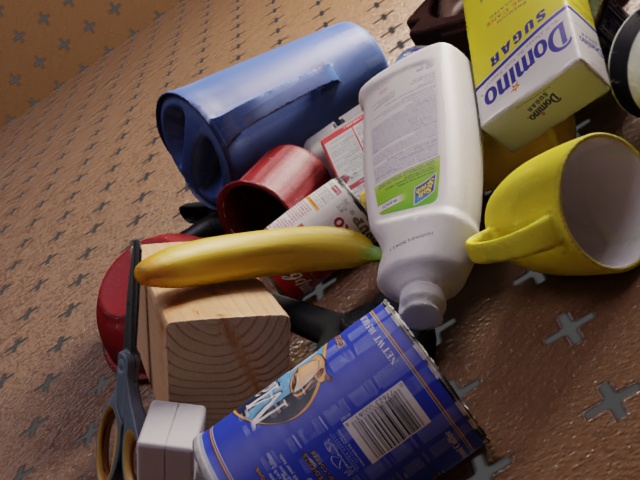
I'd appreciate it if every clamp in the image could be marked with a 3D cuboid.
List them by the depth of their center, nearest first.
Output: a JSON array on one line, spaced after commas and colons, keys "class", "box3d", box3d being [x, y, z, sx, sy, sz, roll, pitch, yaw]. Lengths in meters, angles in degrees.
[{"class": "clamp", "box3d": [0.025, 0.068, 0.776, 0.165, 0.036, 0.210, -21, 27, 15]}, {"class": "clamp", "box3d": [-0.106, -0.030, 1.174, 0.172, 0.039, 0.120, -23, 30, 17]}]

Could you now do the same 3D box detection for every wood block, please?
[{"class": "wood block", "box3d": [-0.092, 0.070, 0.843, 0.090, 0.091, 0.206, -3, 15, -16]}]

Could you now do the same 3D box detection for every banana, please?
[{"class": "banana", "box3d": [-0.044, 0.011, 0.801, 0.197, 0.037, 0.070, -6, -1, -15]}]

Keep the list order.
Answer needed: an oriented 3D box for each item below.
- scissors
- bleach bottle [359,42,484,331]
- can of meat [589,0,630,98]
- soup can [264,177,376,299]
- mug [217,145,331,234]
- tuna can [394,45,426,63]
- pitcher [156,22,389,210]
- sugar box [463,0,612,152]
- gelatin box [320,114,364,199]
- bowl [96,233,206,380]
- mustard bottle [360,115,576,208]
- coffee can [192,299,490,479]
[{"class": "scissors", "box3d": [-0.139, 0.110, 0.811, 0.016, 0.202, 0.096, 0, 23, -36]}, {"class": "bleach bottle", "box3d": [0.072, -0.036, 0.786, 0.103, 0.068, 0.250, -29, 36, 32]}, {"class": "can of meat", "box3d": [0.215, -0.160, 0.881, 0.102, 0.083, 0.057, -3, 59, 53]}, {"class": "soup can", "box3d": [-0.006, 0.001, 0.924, 0.102, 0.068, 0.068, -36, 22, -2]}, {"class": "mug", "box3d": [-0.043, -0.031, 1.034, 0.081, 0.093, 0.117, -50, -10, -42]}, {"class": "tuna can", "box3d": [0.102, -0.142, 1.024, 0.086, 0.086, 0.033, -10, 35, 48]}, {"class": "pitcher", "box3d": [-0.038, -0.143, 1.130, 0.242, 0.145, 0.149, -31, 47, -27]}, {"class": "sugar box", "box3d": [0.162, -0.161, 0.827, 0.093, 0.048, 0.176, -35, 37, 33]}, {"class": "gelatin box", "box3d": [0.050, -0.074, 0.990, 0.073, 0.030, 0.089, -31, 56, 13]}, {"class": "bowl", "box3d": [-0.155, 0.049, 1.003, 0.162, 0.055, 0.162, -21, 45, 22]}, {"class": "mustard bottle", "box3d": [0.116, -0.067, 0.891, 0.192, 0.058, 0.096, -23, 30, 29]}, {"class": "coffee can", "box3d": [0.012, 0.116, 0.620, 0.140, 0.102, 0.103, -36, 22, 0]}]
